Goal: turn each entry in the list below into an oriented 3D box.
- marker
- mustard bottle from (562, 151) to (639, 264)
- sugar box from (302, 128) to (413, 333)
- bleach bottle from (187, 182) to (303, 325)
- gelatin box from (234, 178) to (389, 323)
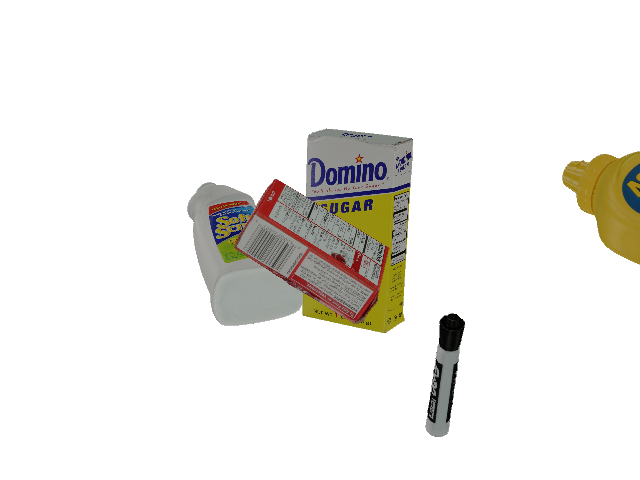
[{"bbox_3d":[0.096,0.105,0.828,0.020,0.121,0.020,2,37,-1],"label":"marker"},{"bbox_3d":[0.231,-0.012,0.659,0.096,0.058,0.192,-29,38,-31],"label":"mustard bottle"},{"bbox_3d":[0.033,-0.010,0.984,0.093,0.176,0.048,9,18,29],"label":"sugar box"},{"bbox_3d":[-0.101,0.000,1.182,0.102,0.068,0.251,-7,29,-19],"label":"bleach bottle"},{"bbox_3d":[-0.003,0.006,0.653,0.089,0.030,0.073,32,20,-5],"label":"gelatin box"}]
